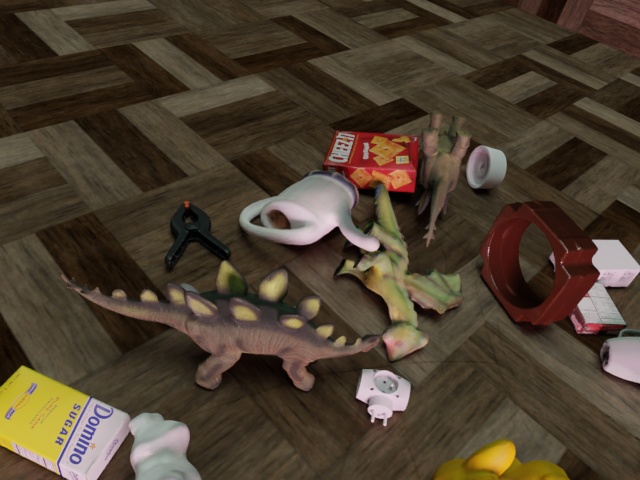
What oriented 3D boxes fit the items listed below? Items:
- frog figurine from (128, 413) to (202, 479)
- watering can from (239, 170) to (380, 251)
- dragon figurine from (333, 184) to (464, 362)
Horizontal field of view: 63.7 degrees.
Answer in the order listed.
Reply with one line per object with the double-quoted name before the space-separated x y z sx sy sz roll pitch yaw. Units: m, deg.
"frog figurine" -0.189 0.288 0.609 0.123 0.136 0.160 -43 82 -12
"watering can" 0.003 -0.051 1.015 0.348 0.102 0.228 9 35 34
"dragon figurine" 0.170 0.053 1.009 0.242 0.119 0.420 31 44 -4
